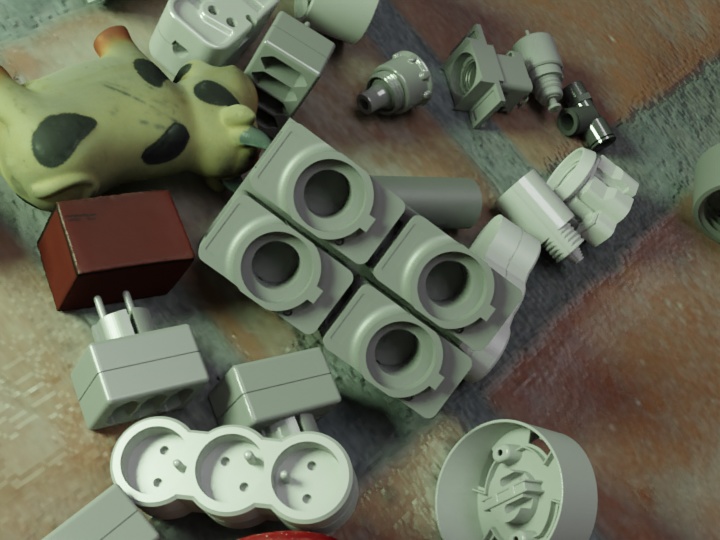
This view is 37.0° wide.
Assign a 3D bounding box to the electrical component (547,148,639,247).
[{"bbox_3d":[0.193,-0.066,0.907,0.057,0.058,0.078,37,50,-9],"label":"electrical component"}]

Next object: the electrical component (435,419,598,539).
[{"bbox_3d":[0.104,0.149,0.704,0.064,0.099,0.099,12,57,-31],"label":"electrical component"}]

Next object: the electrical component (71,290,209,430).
[{"bbox_3d":[-0.140,0.048,0.653,0.066,0.047,0.076,-11,68,-34],"label":"electrical component"}]

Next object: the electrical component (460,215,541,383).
[{"bbox_3d":[0.079,0.010,0.798,0.074,0.052,0.138,33,52,-9],"label":"electrical component"}]

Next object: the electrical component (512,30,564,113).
[{"bbox_3d":[0.164,-0.177,0.967,0.040,0.040,0.078,0,63,-30],"label":"electrical component"}]

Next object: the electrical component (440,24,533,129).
[{"bbox_3d":[0.111,-0.166,0.930,0.064,0.042,0.081,2,62,-31],"label":"electrical component"}]

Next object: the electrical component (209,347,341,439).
[{"bbox_3d":[-0.047,0.097,0.676,0.066,0.047,0.076,-10,68,-34],"label":"electrical component"}]

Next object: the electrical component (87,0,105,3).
[{"bbox_3d":[-0.166,-0.252,0.802,0.121,0.079,0.063,-47,120,-40],"label":"electrical component"}]

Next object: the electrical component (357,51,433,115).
[{"bbox_3d":[0.025,-0.145,0.867,0.062,0.048,0.048,-33,82,-32],"label":"electrical component"}]

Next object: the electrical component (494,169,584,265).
[{"bbox_3d":[0.152,-0.038,0.875,0.081,0.043,0.043,49,50,5],"label":"electrical component"}]

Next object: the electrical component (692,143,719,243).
[{"bbox_3d":[0.352,-0.061,0.967,0.108,0.108,0.060,29,58,-12],"label":"electrical component"}]

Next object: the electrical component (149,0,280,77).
[{"bbox_3d":[-0.110,-0.182,0.800,0.054,0.059,0.095,40,50,-4],"label":"electrical component"}]

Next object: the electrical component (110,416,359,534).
[{"bbox_3d":[-0.069,0.125,0.630,0.138,0.073,0.052,5,66,7],"label":"electrical component"}]

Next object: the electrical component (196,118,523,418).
[{"bbox_3d":[0.000,0.000,0.698,0.186,0.060,0.105,36,93,-11],"label":"electrical component"}]

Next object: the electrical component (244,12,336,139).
[{"bbox_3d":[-0.054,-0.155,0.800,0.047,0.083,0.075,30,52,-11],"label":"electrical component"}]

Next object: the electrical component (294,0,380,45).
[{"bbox_3d":[-0.021,-0.240,0.859,0.060,0.108,0.108,11,57,-17],"label":"electrical component"}]

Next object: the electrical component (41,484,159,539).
[{"bbox_3d":[-0.138,0.169,0.581,0.076,0.047,0.066,49,50,5],"label":"electrical component"}]
